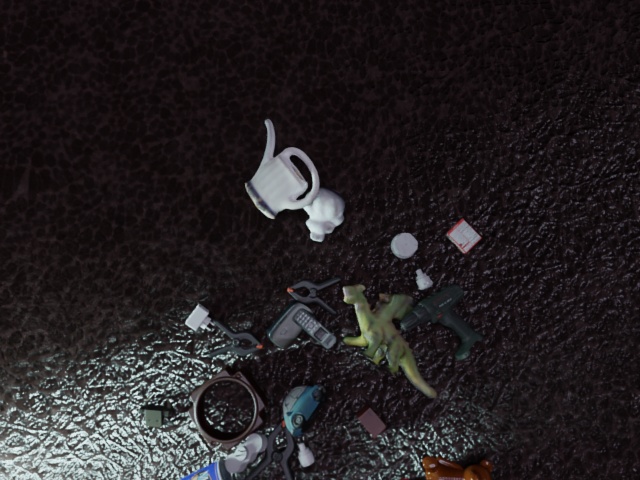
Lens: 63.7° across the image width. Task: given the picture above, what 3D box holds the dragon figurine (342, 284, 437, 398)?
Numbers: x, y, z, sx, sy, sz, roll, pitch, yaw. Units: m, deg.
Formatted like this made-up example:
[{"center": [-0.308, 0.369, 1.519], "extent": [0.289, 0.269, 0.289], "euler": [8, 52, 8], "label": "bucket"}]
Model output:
[{"center": [0.226, 0.275, 1.566], "extent": [0.409, 0.121, 0.245], "euler": [33, 75, -5], "label": "dragon figurine"}]

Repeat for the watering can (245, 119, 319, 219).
[{"center": [-0.143, -0.215, 1.629], "extent": [0.224, 0.103, 0.353], "euler": [-40, 61, 5], "label": "watering can"}]

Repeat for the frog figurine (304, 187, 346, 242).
[{"center": [0.005, -0.081, 1.604], "extent": [0.136, 0.122, 0.162], "euler": [31, 71, -16], "label": "frog figurine"}]
